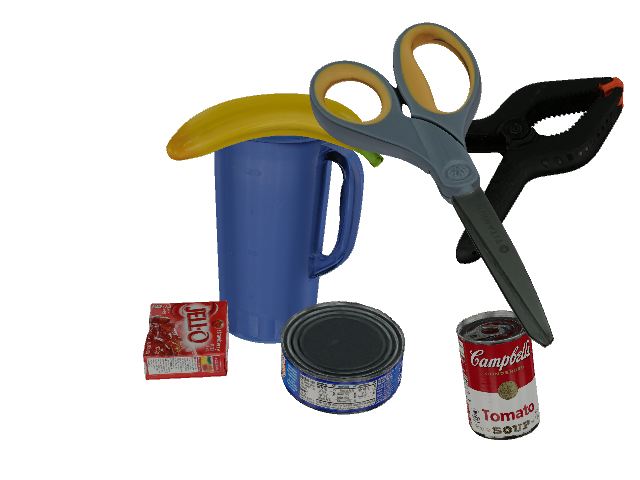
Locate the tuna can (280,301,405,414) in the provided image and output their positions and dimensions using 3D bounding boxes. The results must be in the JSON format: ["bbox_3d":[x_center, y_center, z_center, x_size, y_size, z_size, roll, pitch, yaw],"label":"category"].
[{"bbox_3d":[0.015,0.081,0.738,0.086,0.034,0.086,1,33,-1],"label":"tuna can"}]

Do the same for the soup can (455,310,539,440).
[{"bbox_3d":[0.166,0.125,0.994,0.068,0.102,0.068,-9,18,3],"label":"soup can"}]

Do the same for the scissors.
[{"bbox_3d":[0.044,-0.031,0.502,0.096,0.201,0.016,-6,-39,4],"label":"scissors"}]

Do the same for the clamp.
[{"bbox_3d":[0.163,-0.072,0.883,0.210,0.164,0.036,-21,-38,-2],"label":"clamp"}]

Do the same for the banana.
[{"bbox_3d":[-0.041,-0.100,0.940,0.197,0.069,0.037,-1,-42,-19],"label":"banana"}]

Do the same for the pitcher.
[{"bbox_3d":[-0.045,-0.013,1.165,0.144,0.243,0.149,-4,22,-17],"label":"pitcher"}]

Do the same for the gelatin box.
[{"bbox_3d":[-0.121,0.089,0.974,0.073,0.030,0.089,-2,29,-2],"label":"gelatin box"}]
